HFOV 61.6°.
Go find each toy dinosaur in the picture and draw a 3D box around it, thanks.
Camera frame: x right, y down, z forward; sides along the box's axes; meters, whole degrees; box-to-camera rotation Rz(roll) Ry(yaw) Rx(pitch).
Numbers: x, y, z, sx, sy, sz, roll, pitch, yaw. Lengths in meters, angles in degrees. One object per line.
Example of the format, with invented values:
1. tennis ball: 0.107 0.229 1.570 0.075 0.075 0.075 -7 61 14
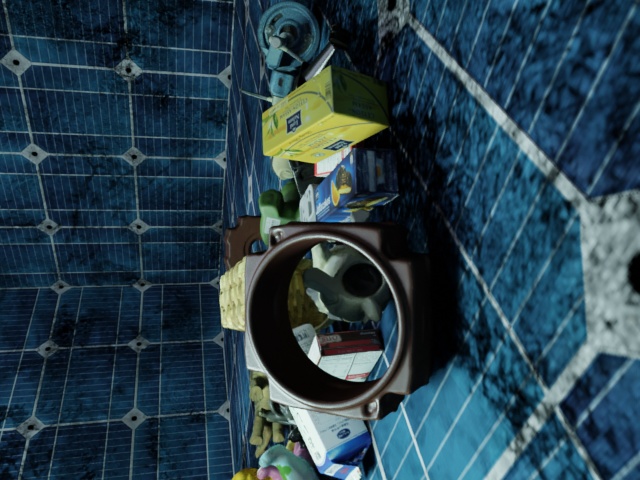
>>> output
1. toy dinosaur: -0.132 0.339 1.358 0.199 0.105 0.470 -120 37 -68

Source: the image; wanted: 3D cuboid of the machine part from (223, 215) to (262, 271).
1. machine part: -0.137 0.023 1.238 0.056 0.179 0.179 -167 77 -73

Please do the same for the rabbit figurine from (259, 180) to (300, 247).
1. rabbit figurine: -0.049 -0.046 1.070 0.170 0.121 0.158 -79 -7 -55

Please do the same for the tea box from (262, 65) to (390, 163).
1. tea box: 0.003 -0.164 0.735 0.170 0.098 0.068 -19 71 54

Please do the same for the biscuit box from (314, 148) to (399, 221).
1. biscuit box: 0.044 -0.068 0.751 0.202 0.059 0.062 145 124 -73

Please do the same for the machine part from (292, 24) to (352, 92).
1. machine part: -0.003 -0.278 0.858 0.139 0.039 0.084 -42 24 40

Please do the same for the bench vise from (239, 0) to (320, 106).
1. bench vise: -0.072 -0.357 1.032 0.241 0.129 0.223 -78 14 -69

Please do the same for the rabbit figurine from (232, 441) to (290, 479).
1. rabbit figurine: -0.095 0.484 1.080 0.162 0.173 0.122 111 150 -45

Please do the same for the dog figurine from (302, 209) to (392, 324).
1. dog figurine: 0.040 0.078 0.739 0.190 0.121 0.172 85 177 -50

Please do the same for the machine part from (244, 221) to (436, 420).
1. machine part: 0.018 0.080 0.581 0.087 0.202 0.200 -5 -84 -61

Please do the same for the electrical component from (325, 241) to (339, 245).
1. electrical component: -0.002 -0.003 0.919 0.094 0.063 0.021 175 95 -74

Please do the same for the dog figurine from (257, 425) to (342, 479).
1. dog figurine: 0.013 0.394 0.824 0.219 0.191 0.108 45 143 19

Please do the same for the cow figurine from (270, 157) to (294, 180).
1. cow figurine: -0.057 -0.207 1.088 0.127 0.085 0.194 -97 17 -44

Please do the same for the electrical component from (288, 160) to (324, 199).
1. electrical component: -0.029 -0.146 0.960 0.114 0.058 0.134 79 174 -58

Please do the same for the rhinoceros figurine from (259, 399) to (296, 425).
1. rhinoceros figurine: -0.058 0.334 1.067 0.190 0.112 0.073 92 -159 -67
